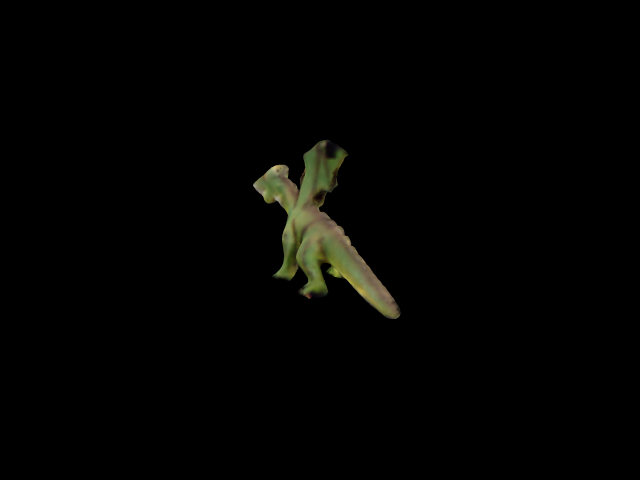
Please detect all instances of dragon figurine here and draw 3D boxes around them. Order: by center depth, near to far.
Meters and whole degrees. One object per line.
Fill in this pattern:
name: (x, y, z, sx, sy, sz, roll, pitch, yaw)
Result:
dragon figurine: (0.003, -0.043, 0.850, 0.123, 0.240, 0.413, -8, 16, -34)
